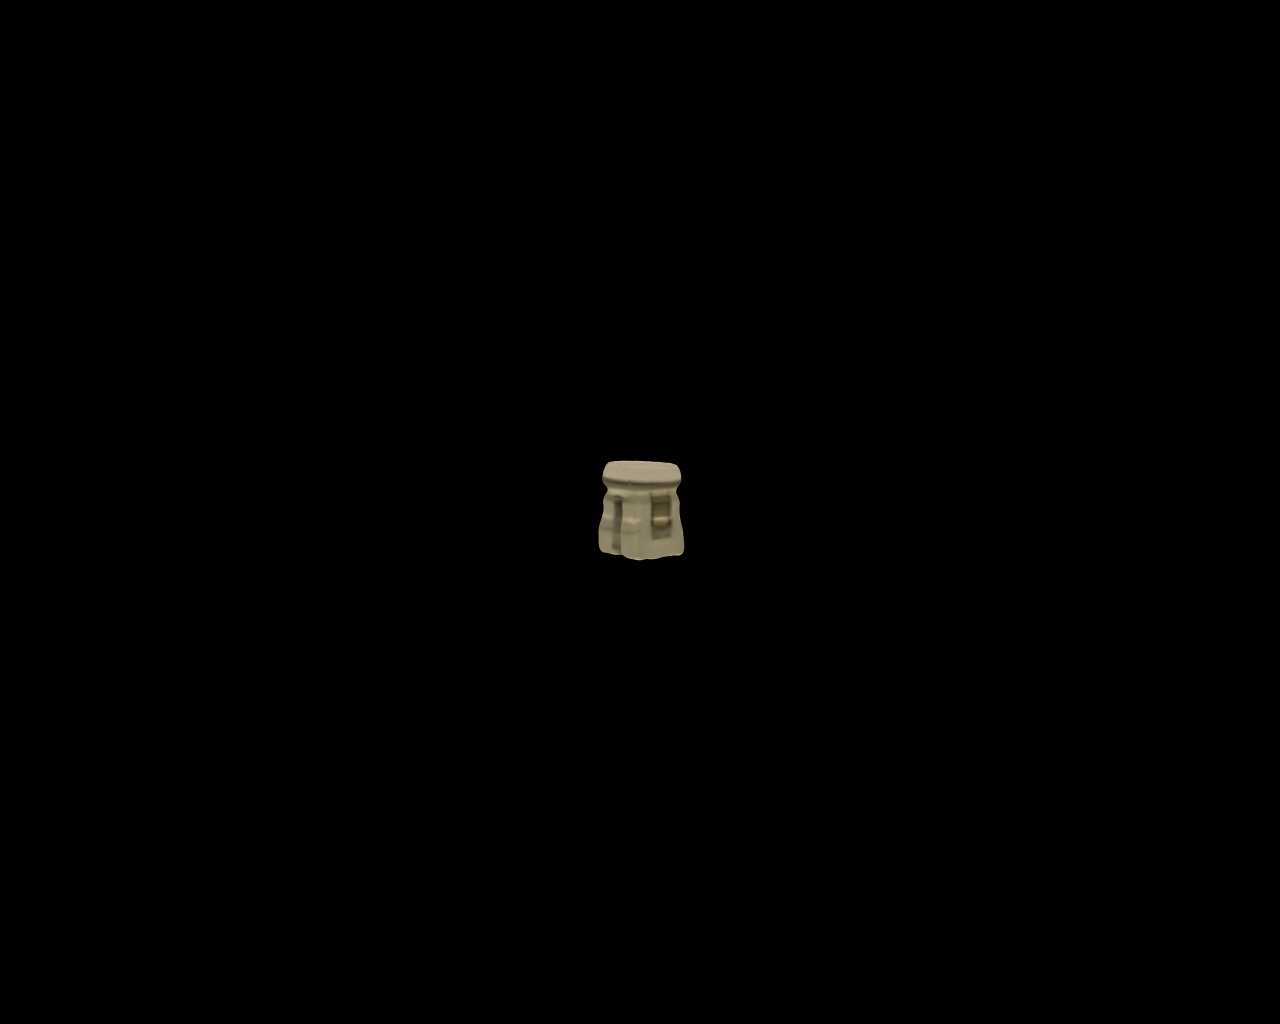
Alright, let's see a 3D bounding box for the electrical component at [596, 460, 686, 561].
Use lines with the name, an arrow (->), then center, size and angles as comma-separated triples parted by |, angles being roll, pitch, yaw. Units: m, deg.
electrical component -> 0.001, -0.003, 0.650 | 0.048, 0.055, 0.066 | -5, 9, -35
